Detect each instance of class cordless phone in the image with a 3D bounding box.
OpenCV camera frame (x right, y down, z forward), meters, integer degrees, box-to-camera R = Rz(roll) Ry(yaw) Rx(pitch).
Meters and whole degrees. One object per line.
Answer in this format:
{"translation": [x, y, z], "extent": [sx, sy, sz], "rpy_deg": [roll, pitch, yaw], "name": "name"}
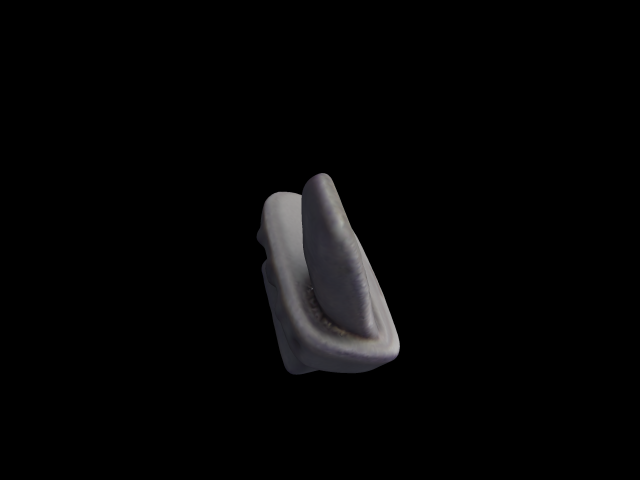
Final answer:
{"translation": [0.004, 0.001, 0.400], "extent": [0.094, 0.185, 0.147], "rpy_deg": [-15, 54, -11], "name": "cordless phone"}
